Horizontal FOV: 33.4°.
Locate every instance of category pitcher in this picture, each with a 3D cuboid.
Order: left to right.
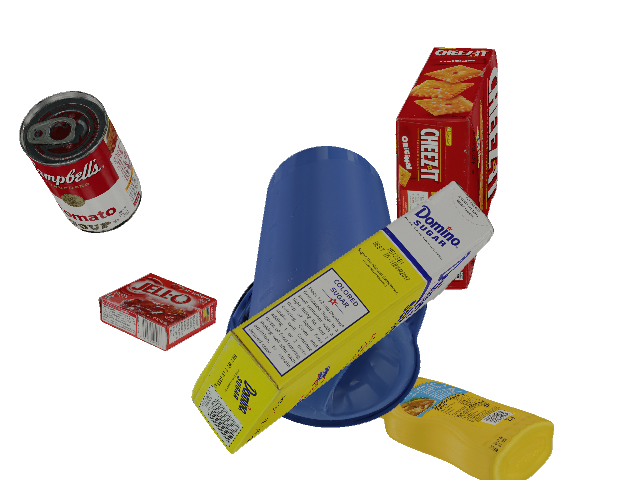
[{"bbox_3d":[-0.003,0.031,0.888,0.149,0.145,0.243,5,35,-4],"label":"pitcher"}]

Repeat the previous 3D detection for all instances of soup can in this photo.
[{"bbox_3d":[-0.186,-0.059,0.837,0.068,0.068,0.102,0,-30,8],"label":"soup can"}]

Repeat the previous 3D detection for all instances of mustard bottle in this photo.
[{"bbox_3d":[0.119,0.173,1.025,0.192,0.058,0.096,16,25,42],"label":"mustard bottle"}]

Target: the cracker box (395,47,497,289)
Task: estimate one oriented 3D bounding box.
[{"bbox_3d":[0.124,-0.074,1.004,0.072,0.164,0.213,4,27,15],"label":"cracker box"}]

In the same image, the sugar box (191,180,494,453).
[{"bbox_3d":[0.015,0.041,0.593,0.175,0.048,0.093,-31,-15,-33],"label":"sugar box"}]

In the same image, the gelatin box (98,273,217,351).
[{"bbox_3d":[-0.157,0.066,1.028,0.089,0.030,0.073,20,29,30],"label":"gelatin box"}]
